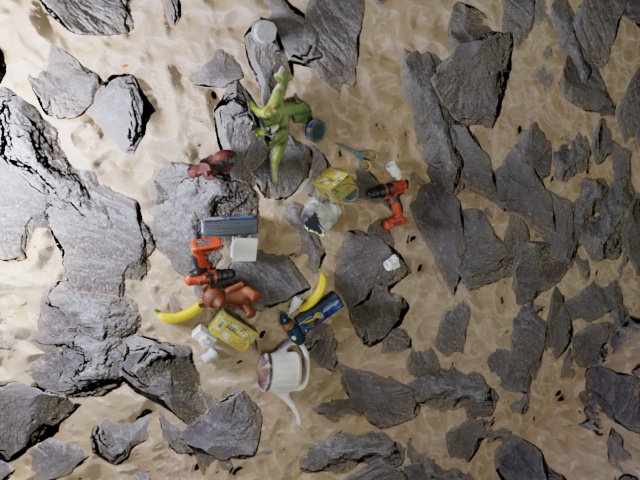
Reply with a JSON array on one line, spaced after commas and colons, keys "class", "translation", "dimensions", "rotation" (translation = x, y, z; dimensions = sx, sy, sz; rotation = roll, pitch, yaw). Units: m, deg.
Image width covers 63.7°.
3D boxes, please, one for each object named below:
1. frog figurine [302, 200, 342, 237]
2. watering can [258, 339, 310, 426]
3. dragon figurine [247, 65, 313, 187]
[{"class": "frog figurine", "translation": [0.006, -0.101, 2.001], "dimensions": [0.136, 0.121, 0.163], "rotation": [57, 42, -18]}, {"class": "watering can", "translation": [-0.145, 0.574, 2.071], "dimensions": [0.224, 0.103, 0.350], "rotation": [7, 82, -28]}, {"class": "dragon figurine", "translation": [-0.120, -0.416, 1.849], "dimensions": [0.245, 0.123, 0.402], "rotation": [-28, 123, -25]}]
